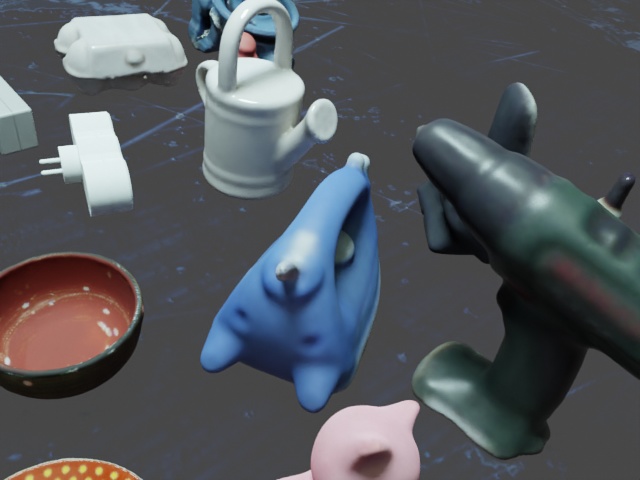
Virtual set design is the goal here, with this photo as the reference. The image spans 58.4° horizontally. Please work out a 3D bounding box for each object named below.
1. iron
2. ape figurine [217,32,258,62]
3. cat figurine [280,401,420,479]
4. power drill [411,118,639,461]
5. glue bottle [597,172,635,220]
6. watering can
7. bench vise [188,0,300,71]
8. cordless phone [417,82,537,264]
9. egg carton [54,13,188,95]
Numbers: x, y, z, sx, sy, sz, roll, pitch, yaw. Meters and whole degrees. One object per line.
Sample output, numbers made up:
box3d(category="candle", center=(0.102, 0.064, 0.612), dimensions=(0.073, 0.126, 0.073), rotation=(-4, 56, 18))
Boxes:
box3d(category="iron", center=(0.004, 0.002, 0.471), dimensions=(0.118, 0.141, 0.258), rotation=(19, 42, 8))
box3d(category="ape figurine", center=(-0.102, -0.217, 0.728), dimensions=(0.078, 0.092, 0.076), rotation=(-3, 43, -16))
box3d(category="cat figurine", center=(0.004, 0.141, 0.333), dimensions=(0.128, 0.118, 0.067), rotation=(-7, 45, -20))
box3d(category="power drill", center=(0.138, 0.051, 0.397), dimensions=(0.229, 0.208, 0.076), rotation=(33, 46, 23))
box3d(category="glue bottle", center=(0.217, 0.016, 0.482), dimensions=(0.037, 0.173, 0.078), rotation=(32, 45, 22))
box3d(category="watering can", center=(-0.059, -0.143, 0.577), dimensions=(0.172, 0.194, 0.101), rotation=(19, 42, 8))
box3d(category="bench vise", center=(-0.115, -0.341, 0.765), dimensions=(0.207, 0.220, 0.122), rotation=(24, 43, 13))
box3d(category="cordless phone", center=(0.167, -0.083, 0.571), dimensions=(0.094, 0.185, 0.147), rotation=(3, 42, -9))
box3d(category="egg carton", center=(-0.252, -0.238, 0.732), dimensions=(0.151, 0.069, 0.107), rotation=(-17, 49, -29))
